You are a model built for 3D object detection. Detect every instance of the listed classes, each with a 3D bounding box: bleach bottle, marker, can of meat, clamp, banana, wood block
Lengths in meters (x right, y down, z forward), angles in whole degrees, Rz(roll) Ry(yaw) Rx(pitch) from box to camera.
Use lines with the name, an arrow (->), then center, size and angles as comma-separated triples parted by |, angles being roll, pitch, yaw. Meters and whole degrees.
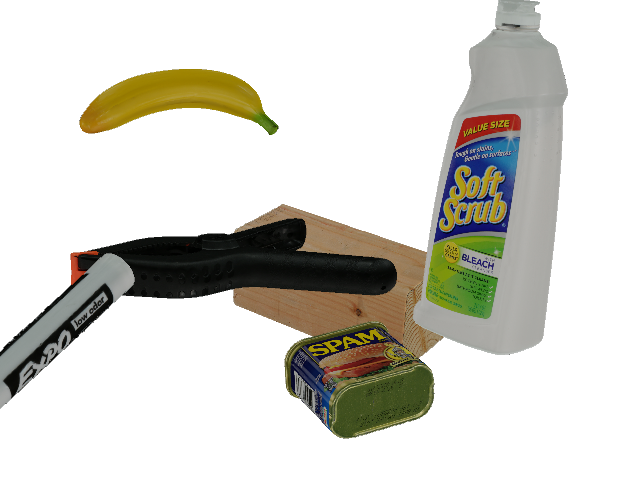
bleach bottle -> 0.127, -0.049, 0.784 | 0.067, 0.251, 0.103 | -12, 22, -41
marker -> -0.122, 0.048, 0.443 | 0.020, 0.020, 0.121 | 0, 35, 40
can of meat -> 0.033, 0.117, 0.894 | 0.102, 0.057, 0.084 | -12, 25, -24
clamp -> -0.063, 0.017, 0.734 | 0.209, 0.036, 0.165 | -6, 13, -30
banana -> -0.136, -0.133, 1.012 | 0.197, 0.070, 0.037 | -4, -40, -27
wood block -> 0.019, 0.044, 1.078 | 0.206, 0.091, 0.090 | 20, 32, 30
